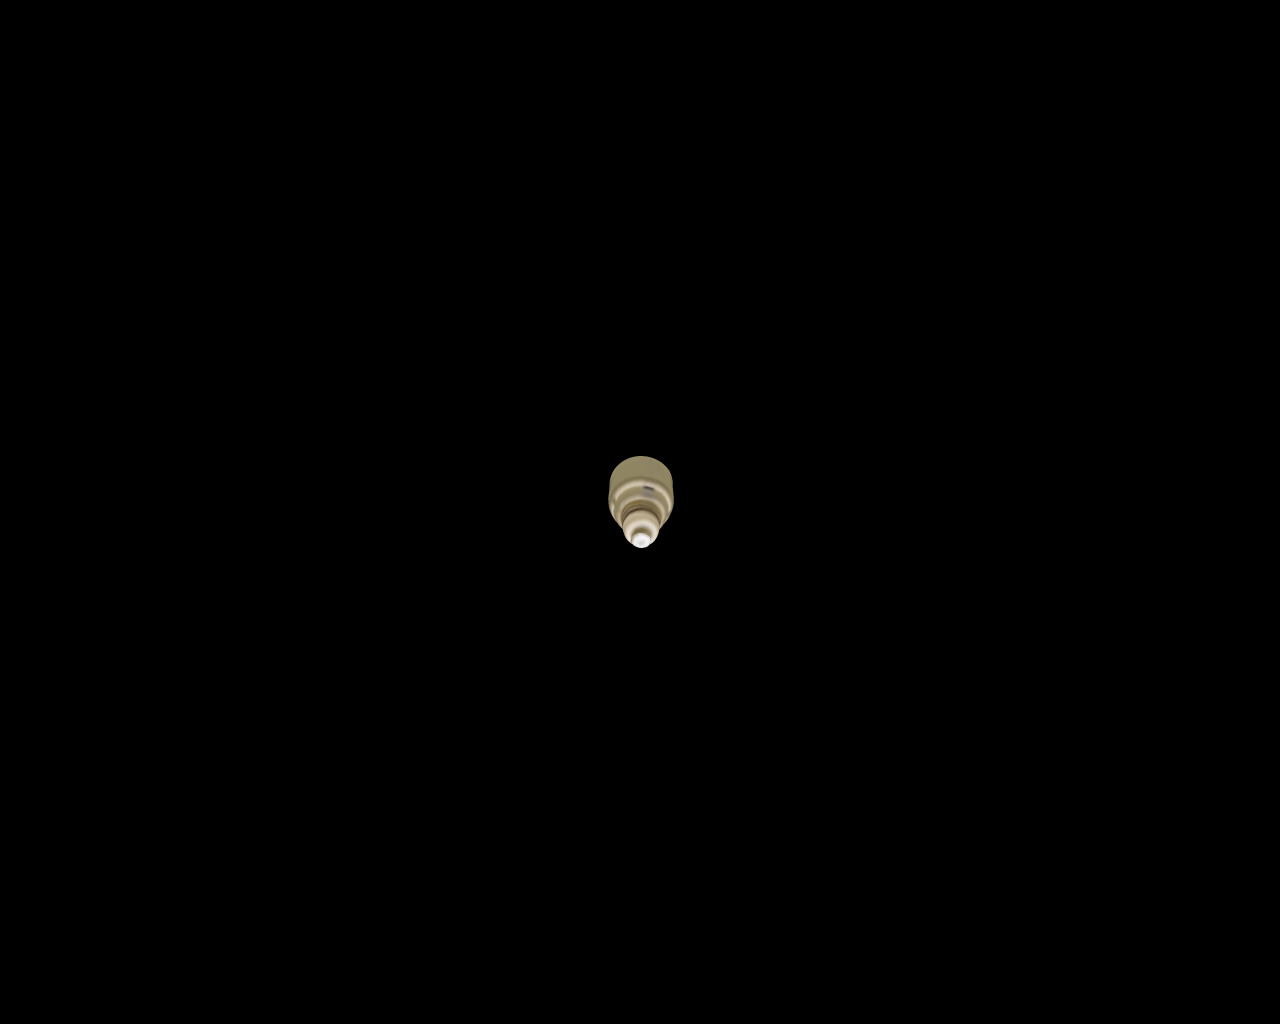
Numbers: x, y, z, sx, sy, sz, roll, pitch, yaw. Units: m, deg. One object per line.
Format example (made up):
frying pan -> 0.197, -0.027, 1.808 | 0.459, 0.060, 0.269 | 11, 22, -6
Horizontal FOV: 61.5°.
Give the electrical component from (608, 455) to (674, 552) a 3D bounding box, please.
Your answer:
electrical component -> 0.001, -0.003, 0.650 | 0.040, 0.040, 0.078 | 0, 32, 0
